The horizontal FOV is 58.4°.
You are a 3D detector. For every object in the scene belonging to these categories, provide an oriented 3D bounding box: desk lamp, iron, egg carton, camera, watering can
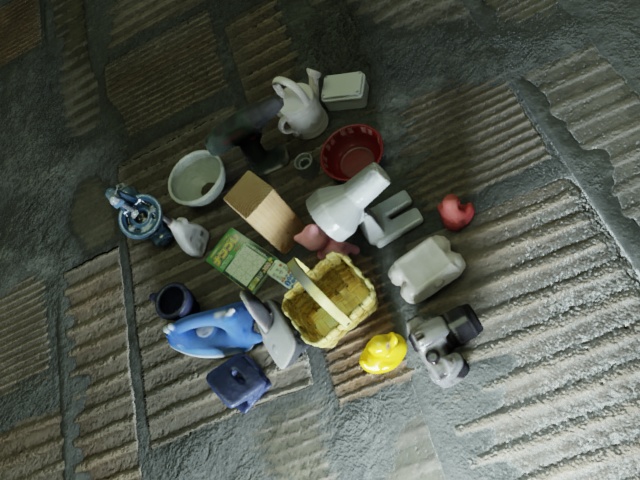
[{"bbox_3d":[0.096,-0.071,1.241,0.203,0.214,0.117,-31,58,6],"label":"desk lamp"},{"bbox_3d":[-0.266,0.200,1.302,0.257,0.142,0.118,-15,61,15],"label":"iron"},{"bbox_3d":[0.225,0.063,1.210,0.150,0.070,0.107,-37,58,3],"label":"egg carton"},{"bbox_3d":[0.252,0.193,1.118,0.137,0.101,0.143,-31,58,6],"label":"camera"},{"bbox_3d":[-0.055,-0.354,1.448,0.100,0.195,0.173,3,68,24],"label":"watering can"}]

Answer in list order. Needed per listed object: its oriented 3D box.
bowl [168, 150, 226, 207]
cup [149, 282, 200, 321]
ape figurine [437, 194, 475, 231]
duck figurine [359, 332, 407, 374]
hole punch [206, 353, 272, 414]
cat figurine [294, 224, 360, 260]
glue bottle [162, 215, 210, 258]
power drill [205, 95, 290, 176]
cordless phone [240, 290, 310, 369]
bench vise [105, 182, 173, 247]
[{"bbox_3d":[-0.316,-0.153,1.530,0.167,0.075,0.167,-9,63,18],"label":"bowl"},{"bbox_3d":[-0.345,0.157,1.383,0.117,0.095,0.092,7,69,25],"label":"cup"},{"bbox_3d":[0.287,-0.067,1.233,0.077,0.092,0.076,23,76,29],"label":"ape figurine"},{"bbox_3d":[0.122,0.224,1.166,0.104,0.086,0.077,-34,58,4],"label":"duck figurine"},{"bbox_3d":[-0.177,0.305,1.246,0.101,0.091,0.108,-48,58,-4],"label":"hole punch"},{"bbox_3d":[0.012,0.005,1.296,0.127,0.118,0.067,18,74,28],"label":"cat figurine"},{"bbox_3d":[-0.337,-0.020,1.417,0.037,0.174,0.078,5,68,25],"label":"glue bottle"},{"bbox_3d":[-0.159,-0.255,1.435,0.229,0.209,0.075,-22,60,11],"label":"power drill"},{"bbox_3d":[-0.109,0.186,1.220,0.094,0.185,0.147,-40,58,1],"label":"cordless phone"},{"bbox_3d":[-0.499,-0.083,1.485,0.206,0.220,0.121,27,78,30],"label":"bench vise"}]
